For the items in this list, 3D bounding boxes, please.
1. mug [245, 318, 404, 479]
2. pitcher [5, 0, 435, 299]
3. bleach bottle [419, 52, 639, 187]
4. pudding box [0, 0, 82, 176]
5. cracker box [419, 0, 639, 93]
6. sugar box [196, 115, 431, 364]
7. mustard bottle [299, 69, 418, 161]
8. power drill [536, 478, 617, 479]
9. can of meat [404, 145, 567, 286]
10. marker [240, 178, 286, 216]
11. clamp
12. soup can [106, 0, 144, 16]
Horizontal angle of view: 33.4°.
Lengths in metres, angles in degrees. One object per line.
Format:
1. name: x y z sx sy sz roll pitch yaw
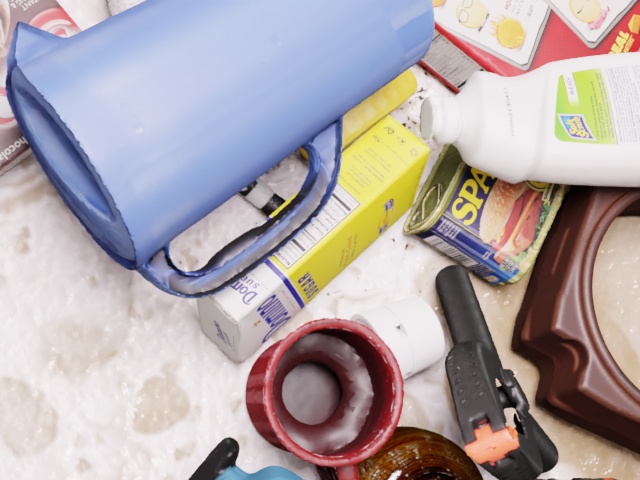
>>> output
1. mug: 0.001 0.112 0.703 0.093 0.082 0.117 -15 86 -19
2. pitcher: -0.047 -0.089 0.637 0.242 0.149 0.145 -34 58 -20
3. bleach bottle: 0.188 -0.086 0.724 0.250 0.068 0.102 0 64 -15
4. pudding box: -0.202 -0.105 0.700 0.113 0.039 0.090 -42 95 -19
5. cracker box: 0.139 -0.189 0.801 0.213 0.072 0.164 37 72 -7
6. sugar box: -0.004 0.001 0.711 0.048 0.093 0.176 41 71 14
7. mustard bottle: -0.023 -0.154 0.753 0.096 0.058 0.191 -38 93 -13
8. power drill: 0.209 0.265 0.754 0.184 0.057 0.187 9 79 -11
9. can of meat: 0.123 -0.028 0.778 0.084 0.058 0.102 32 73 -12
10. marker: -0.061 -0.048 0.744 0.121 0.020 0.020 41 72 -7
11. clamp: 0.118 0.111 0.691 0.036 0.210 0.164 -28 98 12
12. soup can: -0.108 -0.151 0.721 0.068 0.069 0.102 -14 85 -19
